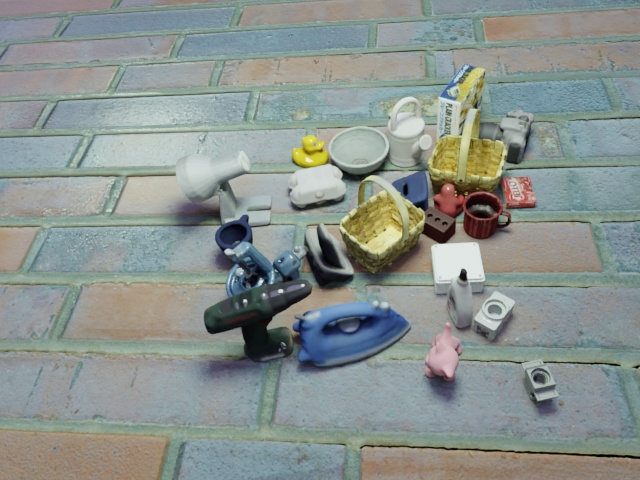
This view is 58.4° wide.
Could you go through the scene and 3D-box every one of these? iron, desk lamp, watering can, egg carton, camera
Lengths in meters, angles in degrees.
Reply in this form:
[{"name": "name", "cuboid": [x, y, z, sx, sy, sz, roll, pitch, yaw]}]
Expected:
[{"name": "iron", "cuboid": [0.067, 0.174, 1.213, 0.258, 0.142, 0.118, -13, 50, -2]}, {"name": "desk lamp", "cuboid": [-0.241, -0.136, 1.463, 0.203, 0.214, 0.118, -6, 50, 4]}, {"name": "watering can", "cuboid": [0.237, -0.295, 1.537, 0.172, 0.194, 0.101, 29, 60, 28]}, {"name": "egg carton", "cuboid": [-0.009, -0.142, 1.529, 0.150, 0.069, 0.107, -12, 50, -2]}, {"name": "camera", "cuboid": [0.502, -0.298, 1.563, 0.136, 0.101, 0.143, 15, 54, 19]}]

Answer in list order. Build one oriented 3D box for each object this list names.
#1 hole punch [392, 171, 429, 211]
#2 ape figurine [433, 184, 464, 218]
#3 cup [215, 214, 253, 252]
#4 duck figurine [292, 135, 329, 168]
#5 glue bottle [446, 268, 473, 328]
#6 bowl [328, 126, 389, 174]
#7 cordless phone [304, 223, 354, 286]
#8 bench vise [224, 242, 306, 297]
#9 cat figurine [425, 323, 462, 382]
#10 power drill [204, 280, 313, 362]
[{"name": "hole punch", "cuboid": [0.226, -0.114, 1.458, 0.101, 0.091, 0.108, -3, 51, 6]}, {"name": "ape figurine", "cuboid": [0.322, -0.104, 1.436, 0.077, 0.092, 0.076, 15, 55, 20]}, {"name": "cup", "cuboid": [-0.200, 0.003, 1.421, 0.091, 0.095, 0.118, 12, 54, 17]}, {"name": "duck figurine", "cuboid": [-0.030, -0.257, 1.615, 0.104, 0.086, 0.077, 2, 51, 10]}, {"name": "glue bottle", "cuboid": [0.297, 0.113, 1.209, 0.037, 0.173, 0.078, -17, 51, -5]}, {"name": "bowl", "cuboid": [0.109, -0.235, 1.584, 0.167, 0.075, 0.167, -4, 51, 5]}, {"name": "cordless phone", "cuboid": [0.012, 0.005, 1.330, 0.094, 0.185, 0.147, -23, 51, -10]}, {"name": "bench vise", "cuboid": [-0.136, 0.056, 1.287, 0.121, 0.220, 0.208, 28, 60, 27]}, {"name": "cat figurine", "cuboid": [0.250, 0.229, 1.157, 0.067, 0.118, 0.128, 10, 53, 16]}, {"name": "power drill", "cuboid": [-0.117, 0.169, 1.200, 0.229, 0.209, 0.075, -13, 50, -2]}]
